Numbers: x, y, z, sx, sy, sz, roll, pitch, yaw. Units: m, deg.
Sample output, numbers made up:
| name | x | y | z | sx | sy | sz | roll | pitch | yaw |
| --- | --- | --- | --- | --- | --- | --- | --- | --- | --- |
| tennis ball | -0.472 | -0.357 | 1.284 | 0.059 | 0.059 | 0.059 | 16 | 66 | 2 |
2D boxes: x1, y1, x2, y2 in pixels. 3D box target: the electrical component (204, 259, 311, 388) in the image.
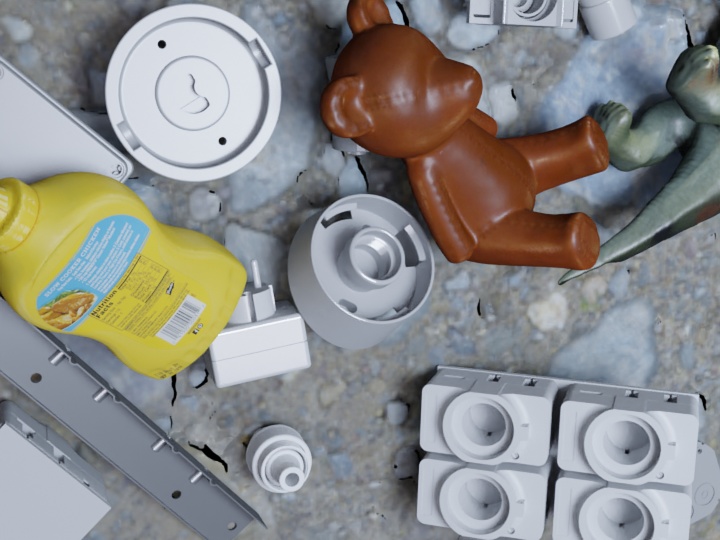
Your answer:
| name | x | y | z | sx | sy | sz | roll | pitch | yaw |
| --- | --- | --- | --- | --- | --- | --- | --- | --- | --- |
| electrical component | -0.075 | 0.031 | 0.730 | 0.066 | 0.047 | 0.076 | -12 | 103 | -14 |

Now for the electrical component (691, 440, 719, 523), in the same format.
| name | x | y | z | sx | sy | sz | roll | pitch | yaw |
| --- | --- | --- | --- | --- | --- | --- | --- | --- | --- |
| electrical component | 0.241 | 0.161 | 0.848 | 0.080 | 0.051 | 0.080 | -3 | 101 | -16 |

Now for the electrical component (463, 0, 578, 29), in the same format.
| name | x | y | z | sx | sy | sz | roll | pitch | yaw |
| --- | --- | --- | --- | --- | --- | --- | --- | --- | --- |
| electrical component | 0.108 | -0.226 | 0.727 | 0.079 | 0.063 | 0.121 | -1 | 101 | -17 |

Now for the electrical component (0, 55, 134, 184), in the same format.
| name | x | y | z | sx | sy | sz | roll | pitch | yaw |
| --- | --- | --- | --- | --- | --- | --- | --- | --- | --- |
| electrical component | -0.217 | -0.059 | 0.665 | 0.109 | 0.056 | 0.108 | 40 | 87 | -19 |

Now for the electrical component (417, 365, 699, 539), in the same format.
| name | x | y | z | sx | sy | sz | roll | pitch | yaw |
| --- | --- | --- | --- | --- | --- | --- | --- | --- | --- |
| electrical component | 0.137 | 0.135 | 0.758 | 0.186 | 0.060 | 0.105 | 5 | 101 | 16 |

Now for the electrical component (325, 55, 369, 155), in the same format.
| name | x | y | z | sx | sy | sz | roll | pitch | yaw |
| --- | --- | --- | --- | --- | --- | --- | --- | --- | --- |
| electrical component | -0.002 | -0.111 | 0.729 | 0.044 | 0.044 | 0.065 | -4 | 106 | -16 |

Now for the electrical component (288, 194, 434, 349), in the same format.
| name | x | y | z | sx | sy | sz | roll | pitch | yaw |
| --- | --- | --- | --- | --- | --- | --- | --- | --- | --- |
| electrical component | 0.000 | 0.000 | 0.727 | 0.099 | 0.064 | 0.099 | 8 | 70 | -23 |

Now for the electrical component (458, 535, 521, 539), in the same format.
| name | x | y | z | sx | sy | sz | roll | pitch | yaw |
| --- | --- | --- | --- | --- | --- | --- | --- | --- | --- |
| electrical component | 0.127 | 0.253 | 0.828 | 0.113 | 0.057 | 0.078 | 15 | 96 | -19 |

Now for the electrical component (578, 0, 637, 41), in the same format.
| name | x | y | z | sx | sy | sz | roll | pitch | yaw |
| --- | --- | --- | --- | --- | --- | --- | --- | --- | --- |
| electrical component | 0.171 | -0.197 | 0.764 | 0.044 | 0.044 | 0.065 | -32 | 113 | -9 |

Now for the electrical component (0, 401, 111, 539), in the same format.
| name | x | y | z | sx | sy | sz | roll | pitch | yaw |
| --- | --- | --- | --- | --- | --- | --- | --- | --- | --- |
| electrical component | -0.248 | 0.171 | 0.697 | 0.150 | 0.062 | 0.089 | -47 | 109 | -4 |

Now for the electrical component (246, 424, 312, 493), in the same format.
| name | x | y | z | sx | sy | sz | roll | pitch | yaw |
| --- | --- | --- | --- | --- | --- | --- | --- | --- | --- |
| electrical component | -0.054 | 0.135 | 0.748 | 0.043 | 0.062 | 0.043 | -3 | 101 | -16 |

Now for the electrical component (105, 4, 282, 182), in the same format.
| name | x | y | z | sx | sy | sz | roll | pitch | yaw |
| --- | --- | --- | --- | --- | --- | --- | --- | --- | --- |
| electrical component | -0.109 | -0.113 | 0.685 | 0.108 | 0.060 | 0.108 | -3 | 101 | -16 |
